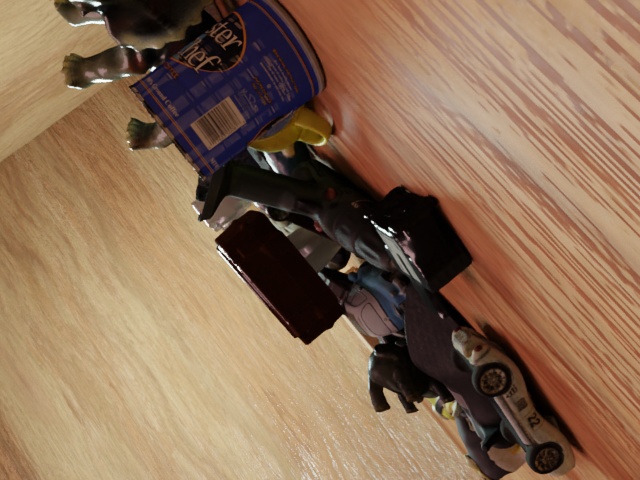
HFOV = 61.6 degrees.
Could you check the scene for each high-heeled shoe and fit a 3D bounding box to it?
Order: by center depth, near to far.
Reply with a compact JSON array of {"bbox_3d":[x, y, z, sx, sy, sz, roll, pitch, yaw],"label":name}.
[{"bbox_3d":[0.193,0.159,0.705,0.145,0.086,0.248,-10,-104,-61],"label":"high-heeled shoe"}]

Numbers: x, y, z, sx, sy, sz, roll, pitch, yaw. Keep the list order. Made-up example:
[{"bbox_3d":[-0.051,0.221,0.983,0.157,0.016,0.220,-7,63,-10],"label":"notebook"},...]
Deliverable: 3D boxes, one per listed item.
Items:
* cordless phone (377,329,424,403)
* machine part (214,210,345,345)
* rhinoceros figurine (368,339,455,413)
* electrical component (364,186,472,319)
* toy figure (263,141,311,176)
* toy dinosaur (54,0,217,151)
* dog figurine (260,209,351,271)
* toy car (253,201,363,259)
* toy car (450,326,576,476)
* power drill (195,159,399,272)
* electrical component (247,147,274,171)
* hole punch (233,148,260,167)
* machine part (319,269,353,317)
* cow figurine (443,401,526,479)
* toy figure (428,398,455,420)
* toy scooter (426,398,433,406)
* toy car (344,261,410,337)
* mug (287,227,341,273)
[{"bbox_3d":[0.126,0.179,0.912,0.146,0.089,0.184,102,144,-82],"label":"cordless phone"},{"bbox_3d":[-0.068,0.055,0.821,0.201,0.087,0.201,51,169,-14],"label":"machine part"},{"bbox_3d":[0.132,0.179,0.745,0.190,0.073,0.112,10,-125,-48],"label":"rhinoceros figurine"},{"bbox_3d":[0.097,0.014,0.489,0.119,0.048,0.075,53,175,-20],"label":"electrical component"},{"bbox_3d":[-0.066,-0.148,0.720,0.064,0.058,0.154,-12,117,47],"label":"toy figure"},{"bbox_3d":[-0.150,-0.189,0.597,0.404,0.192,0.131,45,-139,-57],"label":"toy dinosaur"},{"bbox_3d":[-0.011,-0.025,0.983,0.190,0.121,0.172,37,178,-1],"label":"dog figurine"},{"bbox_3d":[-0.001,-0.029,0.771,0.202,0.053,0.089,23,-177,-17],"label":"toy car"},{"bbox_3d":[0.210,0.176,0.591,0.201,0.056,0.073,54,180,-13],"label":"toy car"},{"bbox_3d":[-0.029,-0.044,0.597,0.232,0.207,0.085,-122,42,-59],"label":"power drill"},{"bbox_3d":[-0.062,-0.129,0.793,0.102,0.078,0.045,47,152,7],"label":"electrical component"},{"bbox_3d":[-0.109,-0.124,0.889,0.092,0.142,0.116,54,-172,-8],"label":"hole punch"},{"bbox_3d":[0.056,0.109,1.067,0.179,0.056,0.179,26,-175,-3],"label":"machine part"},{"bbox_3d":[0.235,0.273,0.800,0.167,0.098,0.068,51,-179,3],"label":"cow figurine"},{"bbox_3d":[0.200,0.240,0.961,0.180,0.082,0.089,53,177,17],"label":"toy figure"},{"bbox_3d":[0.238,0.295,1.057,0.184,0.075,0.135,45,174,18],"label":"toy scooter"},{"bbox_3d":[0.091,0.092,0.777,0.109,0.103,0.162,52,177,-13],"label":"toy car"},{"bbox_3d":[-0.002,-0.003,0.882,0.081,0.107,0.109,46,169,7],"label":"mug"}]
